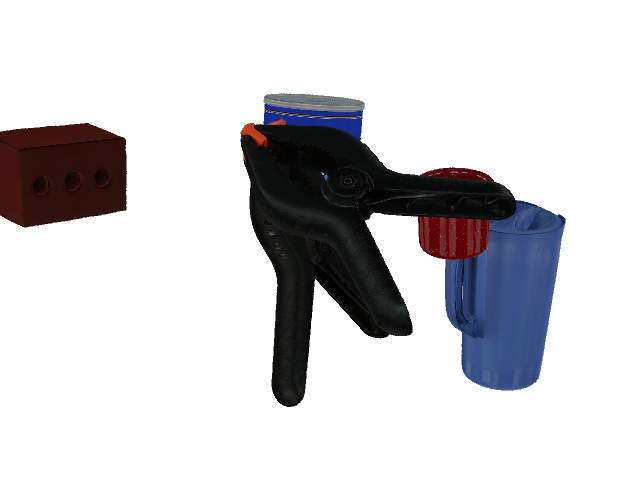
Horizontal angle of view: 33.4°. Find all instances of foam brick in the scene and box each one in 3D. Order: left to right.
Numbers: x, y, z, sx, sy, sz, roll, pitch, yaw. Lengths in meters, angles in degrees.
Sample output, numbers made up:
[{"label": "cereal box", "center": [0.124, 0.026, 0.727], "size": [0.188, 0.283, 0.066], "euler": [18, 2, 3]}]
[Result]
[{"label": "foam brick", "center": [-0.176, -0.045, 0.709], "size": [0.078, 0.053, 0.051], "euler": [-13, 25, -38]}]

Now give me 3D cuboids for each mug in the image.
[{"label": "mug", "center": [0.162, -0.034, 1.246], "size": [0.093, 0.081, 0.117], "euler": [17, 33, 36]}]

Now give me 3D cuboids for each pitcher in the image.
[{"label": "pitcher", "center": [0.242, 0.076, 1.431], "size": [0.149, 0.243, 0.145], "euler": [4, 21, 9]}]

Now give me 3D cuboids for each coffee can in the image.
[{"label": "coffee can", "center": [-0.011, -0.076, 1.097], "size": [0.103, 0.140, 0.103], "euler": [4, 12, -1]}]

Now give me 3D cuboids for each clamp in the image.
[{"label": "clamp", "center": [-0.006, 0.009, 0.841], "size": [0.036, 0.210, 0.164], "euler": [-11, 2, 31]}, {"label": "clamp", "center": [0.016, -0.015, 0.630], "size": [0.172, 0.039, 0.120], "euler": [22, 50, 21]}]
